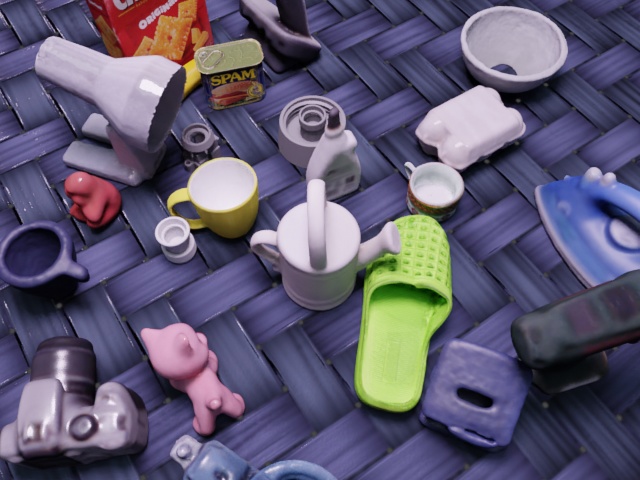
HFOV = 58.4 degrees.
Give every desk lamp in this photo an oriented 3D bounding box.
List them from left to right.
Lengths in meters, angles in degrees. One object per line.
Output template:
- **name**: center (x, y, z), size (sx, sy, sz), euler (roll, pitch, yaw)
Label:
- **desk lamp**: center (-0.273, -0.169, 0.770), size (0.203, 0.213, 0.118), euler (15, 62, 8)

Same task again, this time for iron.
- **iron**: center (0.387, -0.013, 0.730), size (0.119, 0.141, 0.257), euler (-32, 66, -16)

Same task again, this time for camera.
- **camera**: center (-0.276, 0.176, 0.642), size (0.143, 0.101, 0.136), euler (-7, 61, -4)

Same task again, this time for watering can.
- **watering can**: center (0.006, 0.000, 0.689), size (0.173, 0.194, 0.100), euler (-17, 62, -9)

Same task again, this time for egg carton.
- **egg carton**: center (0.223, -0.164, 0.853), size (0.150, 0.069, 0.107), euler (-30, 65, -16)

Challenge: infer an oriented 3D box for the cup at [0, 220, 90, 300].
- **cup**: center (-0.331, 0.039, 0.721), size (0.117, 0.095, 0.092), euler (19, 62, 10)

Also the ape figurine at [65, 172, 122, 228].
- **ape figurine**: center (-0.316, -0.061, 0.779), size (0.076, 0.092, 0.077), euler (-18, 62, -10)

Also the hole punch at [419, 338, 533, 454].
- **hole punch**: center (0.177, 0.178, 0.650), size (0.108, 0.091, 0.101), euler (19, 62, 10)

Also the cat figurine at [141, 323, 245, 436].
- **cat figurine**: center (-0.146, 0.148, 0.649), size (0.067, 0.118, 0.127), euler (-33, 66, -17)

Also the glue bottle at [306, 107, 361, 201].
- **glue bottle**: center (0.019, -0.115, 0.765), size (0.078, 0.173, 0.037), euler (-21, 63, -11)

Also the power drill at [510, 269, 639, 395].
- **power drill**: center (0.309, 0.098, 0.629), size (0.230, 0.208, 0.075), euler (-15, 62, -9)

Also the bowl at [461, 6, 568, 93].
- **bowl**: center (0.303, -0.294, 0.923), size (0.167, 0.075, 0.167), euler (0, 61, 0)

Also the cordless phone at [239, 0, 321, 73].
- **cordless phone**: center (-0.068, -0.376, 0.903), size (0.094, 0.185, 0.147), euler (-38, 68, -19)

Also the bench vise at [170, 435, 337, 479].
- **bench vise**: center (-0.061, 0.257, 0.531), size (0.207, 0.220, 0.121), euler (13, 62, 7)
